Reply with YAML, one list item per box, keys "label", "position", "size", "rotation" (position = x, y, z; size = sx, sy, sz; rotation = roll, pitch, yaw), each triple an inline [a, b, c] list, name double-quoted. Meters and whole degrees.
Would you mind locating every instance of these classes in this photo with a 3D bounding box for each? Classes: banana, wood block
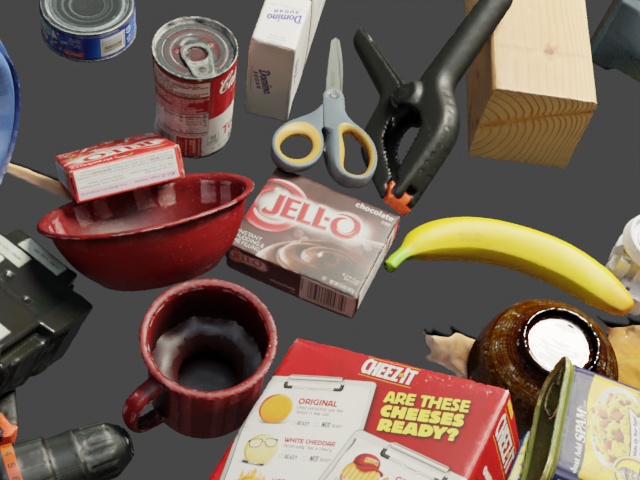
- label: "banana"
  position: [0.151, 0.017, 0.856]
  size: [0.198, 0.037, 0.069]
  rotation: [9, 59, 3]
- label: "wood block"
  position: [0.185, -0.177, 0.964]
  size: [0.090, 0.090, 0.206]
  rotation: [7, 55, -4]

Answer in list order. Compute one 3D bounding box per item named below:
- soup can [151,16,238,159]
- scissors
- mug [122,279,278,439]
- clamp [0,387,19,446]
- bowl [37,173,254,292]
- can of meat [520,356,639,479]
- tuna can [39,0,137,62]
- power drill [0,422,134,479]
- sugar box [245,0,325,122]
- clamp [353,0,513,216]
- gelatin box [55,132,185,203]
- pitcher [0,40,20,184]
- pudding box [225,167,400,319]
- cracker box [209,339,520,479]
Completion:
- label: "soup can"
  position: [-0.104, -0.123, 0.878]
  size: [0.068, 0.102, 0.068]
  rotation: [4, 55, -6]
- label: "scissors"
  position: [-0.006, -0.115, 0.916]
  size: [0.096, 0.016, 0.202]
  rotation: [-3, 45, -15]
- label: "mug"
  position: [-0.088, 0.094, 0.743]
  size: [0.093, 0.081, 0.117]
  rotation: [41, 59, 19]
- label: "clamp"
  position: [-0.268, 0.081, 0.755]
  size: [0.171, 0.039, 0.120]
  rotation: [35, 52, 8]
- label: "bowl"
  position: [-0.124, -0.003, 0.794]
  size: [0.162, 0.055, 0.162]
  rotation: [-9, 16, 3]
- label: "can of meat"
  position: [0.181, 0.136, 0.684]
  size: [0.084, 0.057, 0.102]
  rotation: [20, 52, 2]
- label: "tuna can"
  position: [-0.209, -0.202, 0.961]
  size: [0.086, 0.034, 0.086]
  rotation: [4, 55, -6]
- label: "power drill"
  position: [-0.184, 0.215, 0.664]
  size: [0.184, 0.057, 0.188]
  rotation: [-19, 57, -16]
- label: "sugar box"
  position: [-0.025, -0.201, 0.949]
  size: [0.048, 0.093, 0.176]
  rotation: [15, 55, 4]
- label: "clamp"
  position: [0.074, -0.119, 0.915]
  size: [0.165, 0.036, 0.210]
  rotation: [-3, 63, 45]
- label: "gelatin box"
  position: [-0.160, -0.059, 0.847]
  size: [0.089, 0.030, 0.073]
  rotation: [-16, 19, -18]
- label: "pitcher"
  position: [-0.368, -0.096, 0.819]
  size: [0.243, 0.145, 0.149]
  rotation: [12, 43, 5]
- label: "pudding box"
  position: [-0.006, 0.001, 0.844]
  size: [0.113, 0.039, 0.090]
  rotation: [24, 56, 9]
- label: "cracker box"
  position: [0.012, 0.178, 0.677]
  size: [0.164, 0.072, 0.213]
  rotation: [11, 51, 30]
